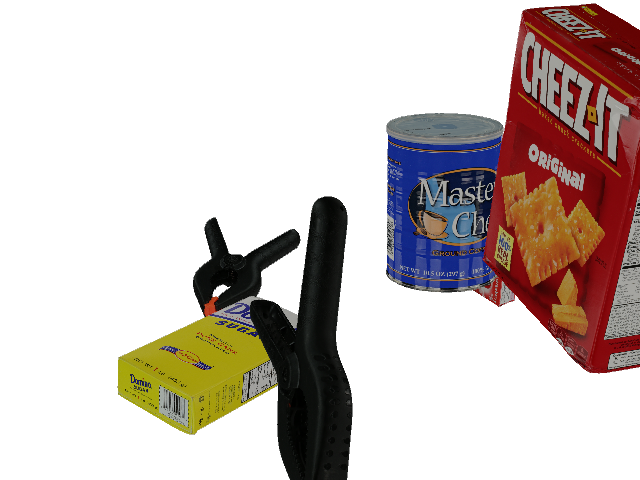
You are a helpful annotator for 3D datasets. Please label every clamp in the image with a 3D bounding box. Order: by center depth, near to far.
[{"bbox_3d":[-0.006,0.085,0.742,0.036,0.210,0.165,5,-40,-20],"label":"clamp"},{"bbox_3d":[-0.091,0.032,1.257,0.120,0.039,0.171,-2,41,10],"label":"clamp"}]

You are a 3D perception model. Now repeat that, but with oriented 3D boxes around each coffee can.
[{"bbox_3d":[0.110,-0.036,0.962,0.103,0.140,0.103,-1,18,0],"label":"coffee can"}]

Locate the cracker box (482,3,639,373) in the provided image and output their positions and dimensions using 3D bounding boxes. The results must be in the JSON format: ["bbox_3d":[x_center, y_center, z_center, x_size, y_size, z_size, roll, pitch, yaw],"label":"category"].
[{"bbox_3d":[0.191,-0.038,0.758,0.072,0.214,0.164,-8,33,-18],"label":"cracker box"}]

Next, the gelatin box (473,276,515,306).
[{"bbox_3d":[0.201,0.023,1.274,0.030,0.089,0.073,-17,32,-30],"label":"gelatin box"}]

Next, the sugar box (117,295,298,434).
[{"bbox_3d":[-0.087,0.107,0.965,0.093,0.048,0.175,22,32,32],"label":"sugar box"}]
